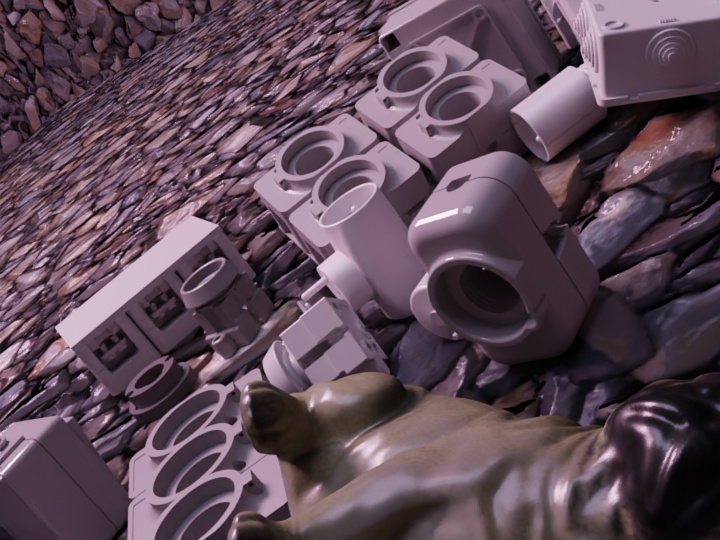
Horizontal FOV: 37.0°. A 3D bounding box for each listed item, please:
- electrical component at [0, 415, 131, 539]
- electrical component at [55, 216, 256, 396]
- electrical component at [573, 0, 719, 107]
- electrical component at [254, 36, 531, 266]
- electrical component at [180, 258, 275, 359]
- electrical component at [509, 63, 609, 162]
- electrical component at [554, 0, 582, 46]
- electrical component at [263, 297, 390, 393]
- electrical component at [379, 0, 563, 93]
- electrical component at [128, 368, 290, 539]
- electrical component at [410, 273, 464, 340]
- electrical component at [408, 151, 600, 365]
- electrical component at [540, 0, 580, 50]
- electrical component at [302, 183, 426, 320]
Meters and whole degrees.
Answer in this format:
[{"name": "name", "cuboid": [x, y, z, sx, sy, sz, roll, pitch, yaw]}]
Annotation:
[{"name": "electrical component", "cuboid": [-0.194, 0.131, 0.665, 0.062, 0.096, 0.061, -14, 29, 45]}, {"name": "electrical component", "cuboid": [-0.167, 0.029, 0.889, 0.150, 0.061, 0.089, -41, 21, -13]}, {"name": "electrical component", "cuboid": [0.188, -0.148, 0.677, 0.100, 0.048, 0.099, -7, 33, 8]}, {"name": "electrical component", "cuboid": [0.026, -0.083, 0.777, 0.186, 0.060, 0.105, -39, 43, -8]}, {"name": "electrical component", "cuboid": [-0.101, 0.025, 0.805, 0.048, 0.055, 0.066, -19, 27, 38]}, {"name": "electrical component", "cuboid": [0.147, -0.115, 0.732, 0.081, 0.043, 0.043, -37, 21, -3]}, {"name": "electrical component", "cuboid": [0.226, -0.230, 0.758, 0.186, 0.060, 0.105, -31, -15, 14]}, {"name": "electrical component", "cuboid": [-0.023, 0.051, 0.629, 0.055, 0.066, 0.048, -40, -16, 12]}, {"name": "electrical component", "cuboid": [0.090, -0.178, 0.866, 0.109, 0.108, 0.056, -24, 26, 29]}, {"name": "electrical component", "cuboid": [-0.067, 0.118, 0.541, 0.089, 0.061, 0.150, -36, 21, 1]}, {"name": "electrical component", "cuboid": [0.060, 0.005, 0.615, 0.040, 0.040, 0.078, -14, 30, 46]}, {"name": "electrical component", "cuboid": [0.071, -0.002, 0.534, 0.054, 0.095, 0.059, -16, 29, 43]}, {"name": "electrical component", "cuboid": [0.175, -0.215, 0.871, 0.047, 0.065, 0.076, -27, 23, 24]}, {"name": "electrical component", "cuboid": [0.000, 0.000, 0.667, 0.079, 0.077, 0.043, -40, 21, -8]}]
